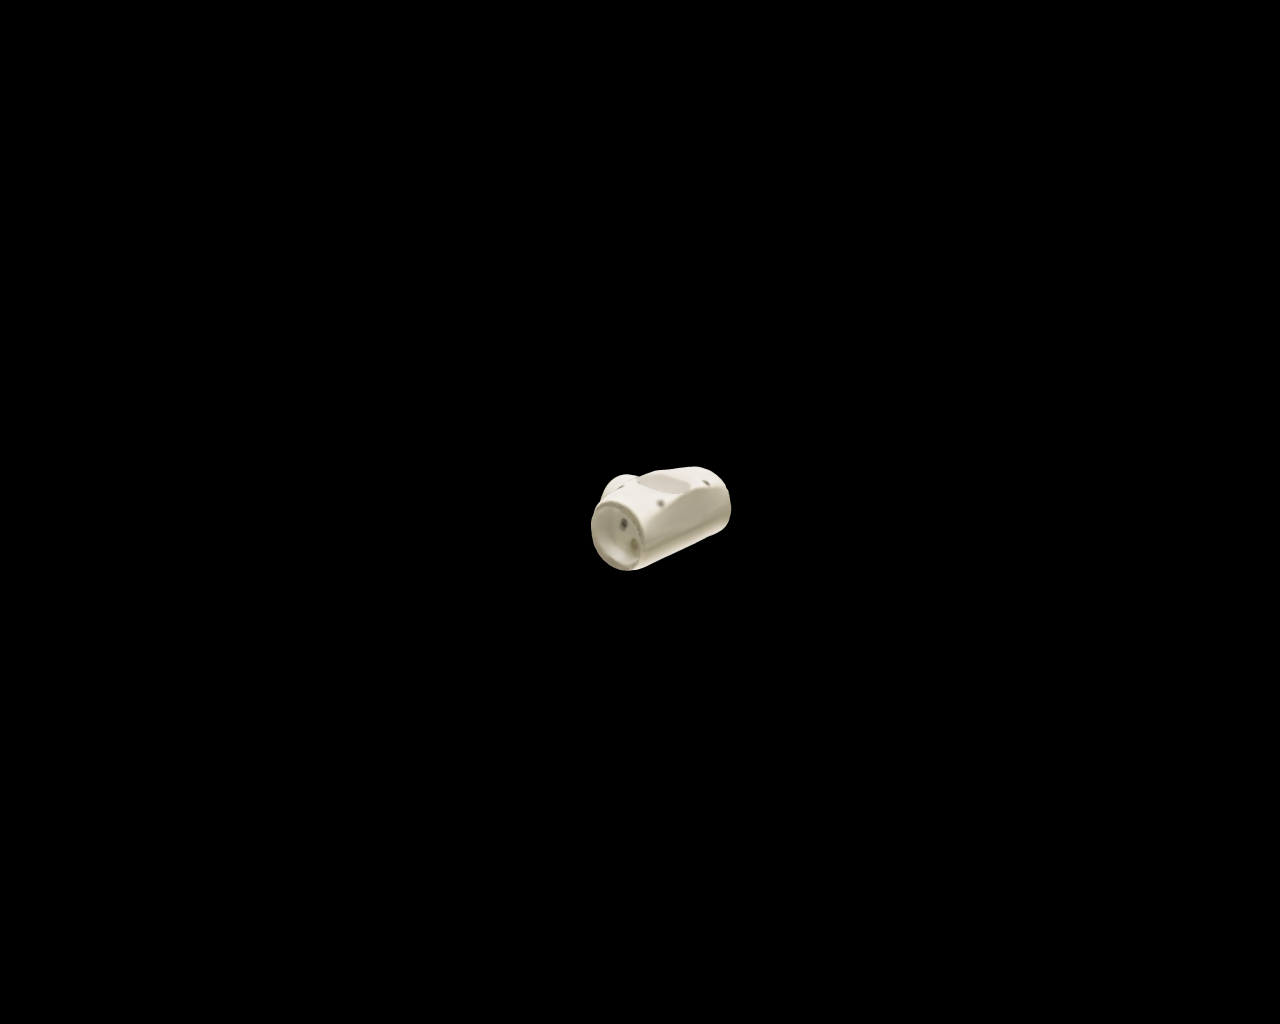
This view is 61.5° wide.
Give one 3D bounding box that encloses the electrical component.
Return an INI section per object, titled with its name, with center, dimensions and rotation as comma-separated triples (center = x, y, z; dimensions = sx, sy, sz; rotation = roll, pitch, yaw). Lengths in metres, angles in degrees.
[electrical component]
center = 0.001, -0.003, 0.650
dimensions = 0.079, 0.043, 0.077
rotation = 22, 32, 40
